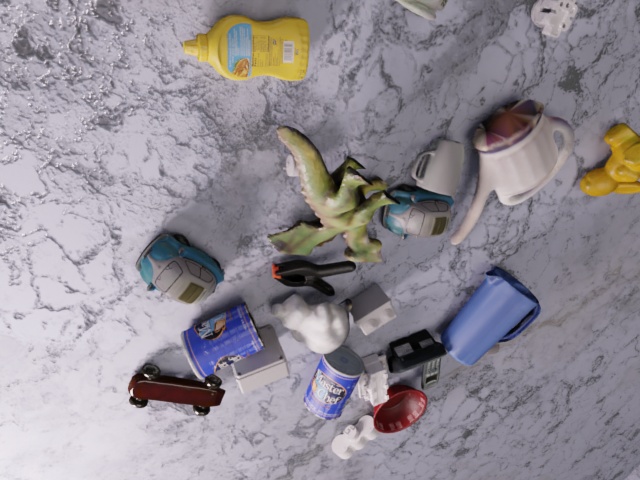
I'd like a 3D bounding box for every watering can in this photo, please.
[{"bbox_3d":[0.385,-0.149,1.082,0.347,0.220,0.106,-38,35,1],"label":"watering can"}]

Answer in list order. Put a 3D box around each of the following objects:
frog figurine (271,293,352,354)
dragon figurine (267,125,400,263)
[{"bbox_3d":[-0.020,0.174,1.089,0.159,0.125,0.135,15,-29,-37],"label":"frog figurine"},{"bbox_3d":[0.003,-0.049,0.969,0.406,0.240,0.125,26,27,-40],"label":"dragon figurine"}]
